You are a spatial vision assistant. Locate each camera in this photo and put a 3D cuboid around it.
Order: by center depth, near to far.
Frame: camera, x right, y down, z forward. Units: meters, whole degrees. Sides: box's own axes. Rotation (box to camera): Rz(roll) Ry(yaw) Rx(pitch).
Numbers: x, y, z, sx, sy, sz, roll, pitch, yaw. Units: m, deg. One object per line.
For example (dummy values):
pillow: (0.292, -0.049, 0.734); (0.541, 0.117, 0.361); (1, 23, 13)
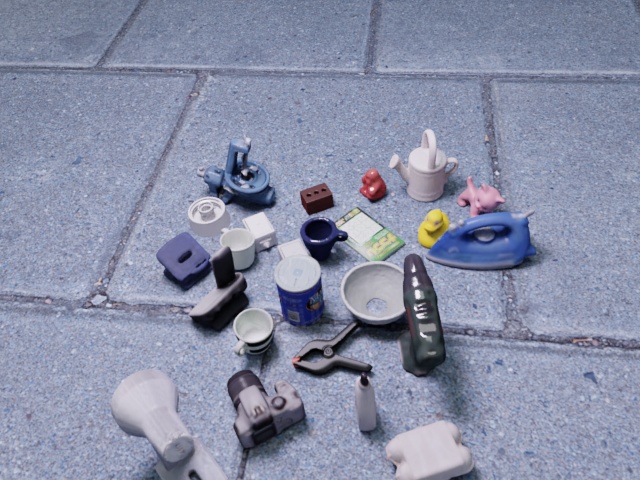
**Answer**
camera: (-0.120, 0.318, 1.147); (0.143, 0.101, 0.136); (-25, 51, -16)

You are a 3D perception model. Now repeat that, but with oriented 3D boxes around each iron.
iron: (0.385, -0.012, 1.369); (0.258, 0.142, 0.118); (-6, 49, -1)

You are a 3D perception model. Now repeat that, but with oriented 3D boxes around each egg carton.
egg carton: (0.203, 0.402, 1.068); (0.150, 0.069, 0.107); (-16, 49, -9)

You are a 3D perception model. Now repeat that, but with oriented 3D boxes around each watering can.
watering can: (0.275, -0.199, 1.506); (0.173, 0.194, 0.100); (-21, 50, -13)

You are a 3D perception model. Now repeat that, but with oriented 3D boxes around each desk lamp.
desk lamp: (-0.273, 0.362, 1.046); (0.118, 0.214, 0.202); (-35, 55, -24)

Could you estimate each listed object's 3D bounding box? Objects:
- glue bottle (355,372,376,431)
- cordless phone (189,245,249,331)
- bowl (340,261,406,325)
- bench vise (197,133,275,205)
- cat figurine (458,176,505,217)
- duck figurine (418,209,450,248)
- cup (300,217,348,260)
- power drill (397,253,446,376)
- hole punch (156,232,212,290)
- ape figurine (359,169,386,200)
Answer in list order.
glue bottle: (0.085, 0.299, 1.099); (0.037, 0.173, 0.078); (-8, 49, -2)
cordless phone: (-0.238, 0.102, 1.289); (0.094, 0.185, 0.148); (25, 55, 24)
bowl: (0.131, 0.133, 1.306); (0.167, 0.075, 0.167); (-2, 49, 3)
bench vise: (-0.231, -0.178, 1.511); (0.207, 0.220, 0.121); (-6, 49, 0)
cat figurine: (0.414, -0.111, 1.468); (0.067, 0.118, 0.127); (-21, 50, -13)
duck figurine: (0.289, -0.041, 1.438); (0.077, 0.086, 0.105); (26, 56, 25)
cup: (0.013, 0.005, 1.414); (0.117, 0.095, 0.091); (4, 49, 9)
power drill: (0.203, 0.173, 1.176); (0.075, 0.209, 0.229); (-7, 49, -1)
hole punch: (-0.329, 0.048, 1.406); (0.100, 0.091, 0.109); (31, 58, 27)
ape figurine: (0.141, -0.156, 1.546); (0.076, 0.092, 0.078); (3, 49, 8)
